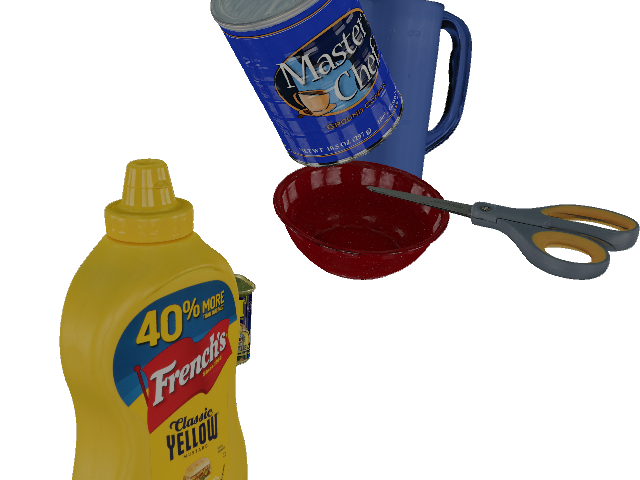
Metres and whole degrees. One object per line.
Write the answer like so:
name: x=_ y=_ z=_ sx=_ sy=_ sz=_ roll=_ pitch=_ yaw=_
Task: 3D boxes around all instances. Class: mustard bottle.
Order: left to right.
mustard bottle: x=-0.079 y=0.056 z=0.513 sx=0.058 sy=0.192 sz=0.096 roll=13 pitch=21 yaw=39

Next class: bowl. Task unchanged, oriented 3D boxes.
bowl: x=0.035 y=-0.012 z=0.985 sx=0.162 sy=0.055 sz=0.162 roll=4 pitch=33 yaw=-3

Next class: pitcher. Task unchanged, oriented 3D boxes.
pitcher: x=0.068 y=-0.140 z=1.147 sx=0.149 sy=0.243 sz=0.144 roll=7 pitch=10 yaw=25

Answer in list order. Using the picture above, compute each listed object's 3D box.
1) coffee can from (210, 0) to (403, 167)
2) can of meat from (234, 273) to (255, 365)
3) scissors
coffee can: x=-0.008 y=-0.141 z=0.812 sx=0.103 sy=0.102 sz=0.140 roll=0 pitch=-42 yaw=31
can of meat: x=-0.119 y=0.085 z=1.085 sx=0.101 sy=0.084 sz=0.058 roll=-7 pitch=20 yaw=-30
scissors: x=0.123 y=-0.008 z=0.760 sx=0.202 sy=0.016 sz=0.096 roll=6 pitch=30 yaw=13
